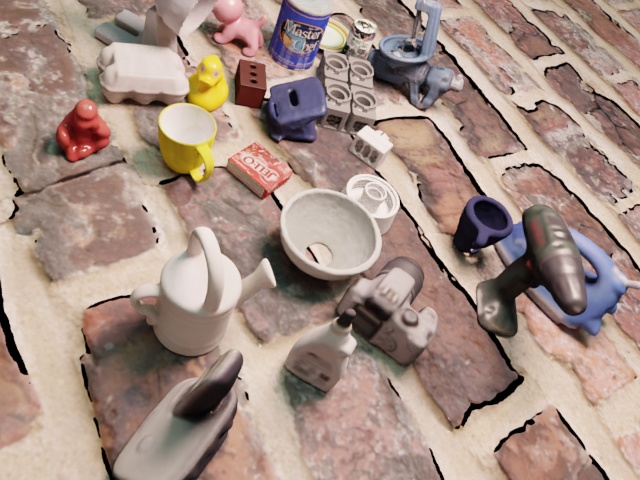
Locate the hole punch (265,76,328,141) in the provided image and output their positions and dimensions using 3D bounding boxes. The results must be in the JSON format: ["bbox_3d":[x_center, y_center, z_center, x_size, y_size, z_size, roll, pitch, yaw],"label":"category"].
[{"bbox_3d":[-0.046,-0.246,1.063,0.101,0.091,0.108,1,54,-22],"label":"hole punch"}]

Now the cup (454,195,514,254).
[{"bbox_3d":[0.277,-0.009,1.014,0.091,0.095,0.118,29,49,1],"label":"cup"}]

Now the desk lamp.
[{"bbox_3d":[-0.286,-0.415,1.010,0.203,0.213,0.118,30,49,2],"label":"desk lamp"}]

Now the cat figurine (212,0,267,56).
[{"bbox_3d":[-0.167,-0.451,1.151,0.128,0.117,0.067,21,49,-7],"label":"cat figurine"}]

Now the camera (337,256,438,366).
[{"bbox_3d":[0.122,0.090,0.868,0.143,0.100,0.137,38,49,8],"label":"camera"}]

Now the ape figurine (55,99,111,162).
[{"bbox_3d":[-0.360,-0.175,0.875,0.078,0.092,0.076,7,52,-18],"label":"ape figurine"}]

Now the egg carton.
[{"bbox_3d":[-0.308,-0.288,0.999,0.151,0.069,0.107,-4,56,-25],"label":"egg carton"}]

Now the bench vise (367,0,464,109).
[{"bbox_3d":[0.224,-0.406,1.214,0.207,0.219,0.121,21,49,-7],"label":"bench vise"}]

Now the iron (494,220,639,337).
[{"bbox_3d":[0.430,0.035,1.013,0.119,0.141,0.258,-31,71,-37],"label":"iron"}]

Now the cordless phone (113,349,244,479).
[{"bbox_3d":[-0.145,0.195,0.619,0.094,0.185,0.148,31,49,2],"label":"cordless phone"}]

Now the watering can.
[{"bbox_3d":[-0.143,0.057,0.721,0.173,0.194,0.100,-28,68,-36],"label":"watering can"}]

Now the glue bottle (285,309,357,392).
[{"bbox_3d":[0.012,0.135,0.739,0.078,0.173,0.037,32,49,3],"label":"glue bottle"}]

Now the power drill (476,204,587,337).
[{"bbox_3d":[0.333,0.064,0.906,0.076,0.208,0.229,17,50,-9],"label":"power drill"}]

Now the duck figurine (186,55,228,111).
[{"bbox_3d":[-0.200,-0.297,1.040,0.077,0.086,0.104,18,50,-9],"label":"duck figurine"}]

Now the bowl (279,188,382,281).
[{"bbox_3d":[0.008,0.003,0.905,0.168,0.074,0.167,12,51,-14],"label":"bowl"}]
